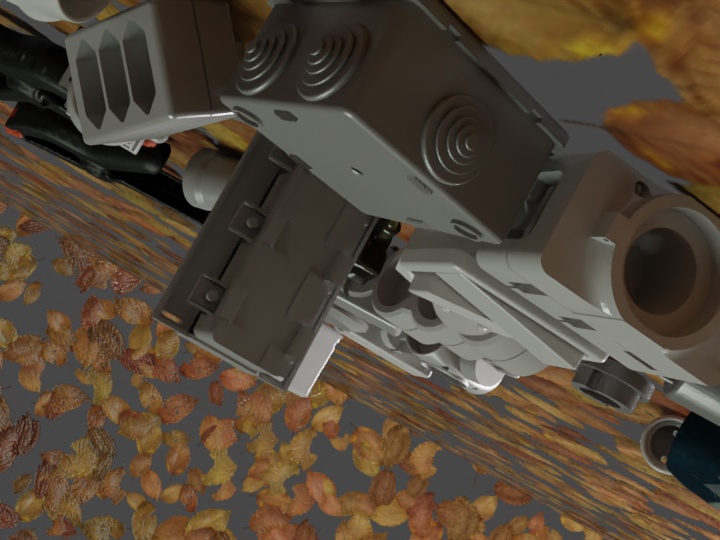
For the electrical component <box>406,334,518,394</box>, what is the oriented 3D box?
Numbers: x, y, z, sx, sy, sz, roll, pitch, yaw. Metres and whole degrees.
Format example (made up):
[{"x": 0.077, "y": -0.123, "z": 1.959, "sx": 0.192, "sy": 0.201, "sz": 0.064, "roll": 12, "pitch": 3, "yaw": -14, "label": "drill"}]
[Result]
[{"x": 0.086, "y": 0.066, "z": 0.819, "sx": 0.079, "sy": 0.044, "sz": 0.077, "roll": 19, "pitch": 166, "yaw": 48, "label": "electrical component"}]

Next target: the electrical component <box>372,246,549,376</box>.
[{"x": 0.073, "y": 0.029, "z": 0.630, "sx": 0.074, "sy": 0.052, "sz": 0.138, "roll": 35, "pitch": 169, "yaw": -32, "label": "electrical component"}]

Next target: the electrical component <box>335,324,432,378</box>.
[{"x": 0.034, "y": 0.049, "z": 0.876, "sx": 0.083, "sy": 0.047, "sz": 0.076, "roll": 31, "pitch": 170, "yaw": -14, "label": "electrical component"}]

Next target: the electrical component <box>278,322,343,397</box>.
[{"x": -0.075, "y": 0.053, "z": 0.890, "sx": 0.096, "sy": 0.061, "sz": 0.061, "roll": 27, "pitch": 175, "yaw": 46, "label": "electrical component"}]

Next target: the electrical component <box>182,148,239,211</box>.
[{"x": -0.085, "y": -0.055, "z": 0.699, "sx": 0.046, "sy": 0.040, "sz": 0.040, "roll": 17, "pitch": 166, "yaw": 30, "label": "electrical component"}]

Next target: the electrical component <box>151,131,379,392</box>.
[{"x": -0.037, "y": -0.010, "z": 0.534, "sx": 0.079, "sy": 0.121, "sz": 0.063, "roll": 32, "pitch": 168, "yaw": -21, "label": "electrical component"}]

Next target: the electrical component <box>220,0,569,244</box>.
[{"x": 0.010, "y": -0.054, "z": 0.382, "sx": 0.100, "sy": 0.048, "sz": 0.100, "roll": 36, "pitch": 168, "yaw": -36, "label": "electrical component"}]

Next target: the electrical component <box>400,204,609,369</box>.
[{"x": 0.063, "y": -0.005, "z": 0.449, "sx": 0.096, "sy": 0.061, "sz": 0.062, "roll": 32, "pitch": 171, "yaw": -17, "label": "electrical component"}]

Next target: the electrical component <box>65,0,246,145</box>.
[{"x": -0.072, "y": -0.084, "z": 0.456, "sx": 0.066, "sy": 0.047, "sz": 0.077, "roll": -6, "pitch": -175, "yaw": 44, "label": "electrical component"}]

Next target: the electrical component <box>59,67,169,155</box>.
[{"x": -0.137, "y": -0.093, "z": 0.602, "sx": 0.066, "sy": 0.048, "sz": 0.055, "roll": 31, "pitch": 178, "yaw": -9, "label": "electrical component"}]

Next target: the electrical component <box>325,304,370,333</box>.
[{"x": -0.021, "y": 0.010, "z": 0.822, "sx": 0.080, "sy": 0.051, "sz": 0.080, "roll": 28, "pitch": 171, "yaw": 5, "label": "electrical component"}]

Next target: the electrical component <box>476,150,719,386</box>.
[{"x": 0.099, "y": 0.000, "z": 0.396, "sx": 0.089, "sy": 0.050, "sz": 0.056, "roll": 33, "pitch": 171, "yaw": -19, "label": "electrical component"}]

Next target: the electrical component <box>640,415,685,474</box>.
[{"x": 0.217, "y": 0.123, "z": 0.752, "sx": 0.040, "sy": 0.040, "sz": 0.046, "roll": 26, "pitch": 176, "yaw": 19, "label": "electrical component"}]

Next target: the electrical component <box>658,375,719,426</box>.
[{"x": 0.178, "y": 0.056, "z": 0.496, "sx": 0.078, "sy": 0.040, "sz": 0.040, "roll": 29, "pitch": 171, "yaw": 4, "label": "electrical component"}]

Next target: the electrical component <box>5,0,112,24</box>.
[{"x": -0.131, "y": -0.126, "z": 0.434, "sx": 0.077, "sy": 0.043, "sz": 0.079, "roll": 27, "pitch": 171, "yaw": 14, "label": "electrical component"}]

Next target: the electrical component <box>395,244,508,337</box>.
[{"x": 0.056, "y": 0.006, "z": 0.515, "sx": 0.077, "sy": 0.044, "sz": 0.079, "roll": 29, "pitch": -152, "yaw": 3, "label": "electrical component"}]

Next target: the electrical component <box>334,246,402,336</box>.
[{"x": 0.000, "y": 0.000, "z": 0.712, "sx": 0.083, "sy": 0.047, "sz": 0.075, "roll": 28, "pitch": 171, "yaw": 7, "label": "electrical component"}]
